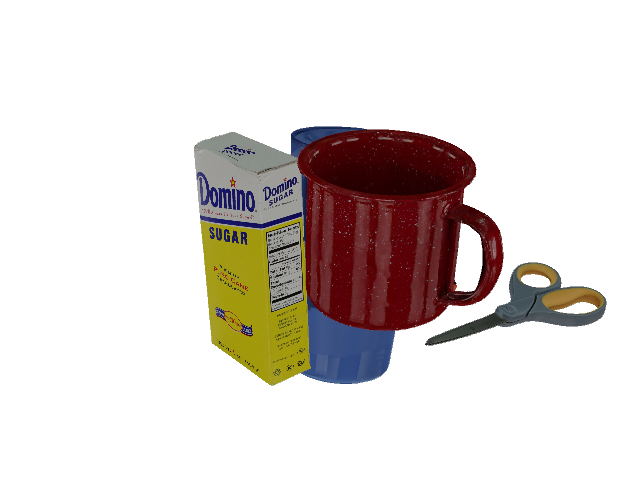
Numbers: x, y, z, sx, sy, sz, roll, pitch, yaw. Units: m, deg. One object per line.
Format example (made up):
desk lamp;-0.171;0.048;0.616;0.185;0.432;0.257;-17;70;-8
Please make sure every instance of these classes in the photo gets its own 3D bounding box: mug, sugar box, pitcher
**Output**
mug;0.043;-0.002;0.565;0.117;0.081;0.093;19;31;30
sugar box;-0.053;0.013;0.821;0.048;0.176;0.093;-21;29;-31
pitcher;0.019;0.014;1.046;0.149;0.243;0.145;4;16;-5

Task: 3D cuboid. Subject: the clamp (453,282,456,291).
clamp;0.064;0.010;1.243;0.164;0.036;0.210;-22;53;-40

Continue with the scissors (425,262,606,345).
scissors;0.159;0.054;0.936;0.201;0.016;0.096;-4;33;-25
